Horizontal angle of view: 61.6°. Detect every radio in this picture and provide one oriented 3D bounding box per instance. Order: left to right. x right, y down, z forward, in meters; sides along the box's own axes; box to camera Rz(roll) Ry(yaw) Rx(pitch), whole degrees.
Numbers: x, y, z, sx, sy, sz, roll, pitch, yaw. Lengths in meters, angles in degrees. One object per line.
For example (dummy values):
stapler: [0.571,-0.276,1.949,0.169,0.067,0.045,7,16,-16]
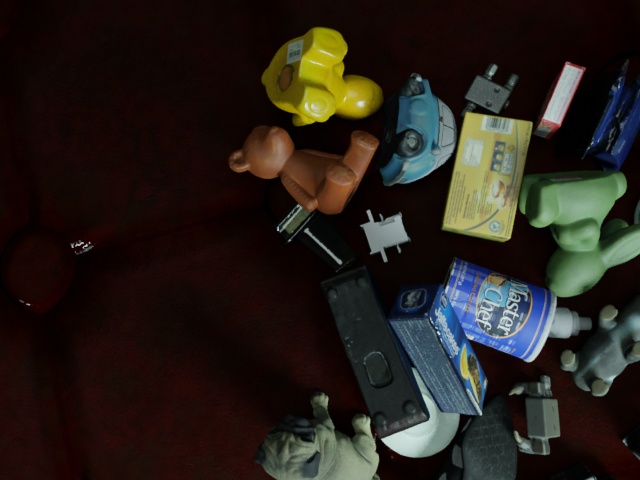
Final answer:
radio: [0.076,0.151,0.745,0.073,0.131,0.229,-24,75,6]

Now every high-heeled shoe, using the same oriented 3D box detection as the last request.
high-heeled shoe: [0.201,0.344,0.770,0.086,0.145,0.249,31,63,4]

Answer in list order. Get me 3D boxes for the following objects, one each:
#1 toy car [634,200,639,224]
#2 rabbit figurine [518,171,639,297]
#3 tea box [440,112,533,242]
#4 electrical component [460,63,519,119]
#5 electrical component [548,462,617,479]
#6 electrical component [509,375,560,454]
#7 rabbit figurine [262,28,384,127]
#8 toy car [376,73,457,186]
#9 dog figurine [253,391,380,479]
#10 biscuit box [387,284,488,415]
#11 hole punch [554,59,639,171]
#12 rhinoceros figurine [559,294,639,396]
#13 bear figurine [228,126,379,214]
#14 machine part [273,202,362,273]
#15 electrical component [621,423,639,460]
toy car: [0.484,-0.087,0.729,0.056,0.073,0.201,23,90,7]
rabbit figurine: [0.357,-0.008,0.744,0.159,0.121,0.170,-6,103,3]
tea box: [0.238,-0.089,0.776,0.098,0.068,0.169,13,90,11]
electrical component: [0.253,-0.214,0.806,0.063,0.021,0.094,31,92,10]
electrical component: [0.356,0.376,0.728,0.134,0.058,0.115,-27,84,7]
electrical component: [0.296,0.240,0.740,0.045,0.078,0.102,-11,76,37]
rabbit figurine: [0.010,-0.214,0.795,0.162,0.173,0.121,-6,82,54]
toy car: [0.147,-0.154,0.789,0.103,0.109,0.161,11,76,-12]
dog figurine: [0.008,0.303,0.729,0.172,0.190,0.121,25,91,9]
biscuit box: [0.162,0.148,0.717,0.063,0.059,0.202,-7,127,36]
hole punch: [0.398,-0.154,0.733,0.092,0.116,0.142,26,91,3]
rhinoceros figurine: [0.409,0.128,0.712,0.190,0.112,0.073,-54,50,16]
bear figurine: [-0.031,-0.126,0.802,0.196,0.132,0.120,34,55,7]
machine part: [-0.002,-0.003,0.830,0.139,0.039,0.084,39,85,12]
electrical component: [0.449,0.284,0.687,0.048,0.119,0.075,-43,83,5]
